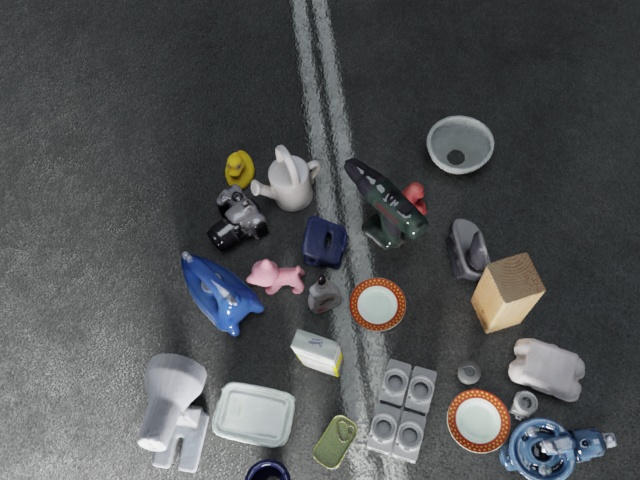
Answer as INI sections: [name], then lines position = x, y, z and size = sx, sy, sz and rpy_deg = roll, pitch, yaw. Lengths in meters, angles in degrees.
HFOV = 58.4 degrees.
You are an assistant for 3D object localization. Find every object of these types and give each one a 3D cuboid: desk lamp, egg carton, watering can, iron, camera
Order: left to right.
[desk lamp]
position = -0.294, 0.351, 1.155
size = 0.118, 0.214, 0.203
rpy_deg = 5, 65, 7
[iron]
position = -0.253, 0.095, 1.312
size = 0.257, 0.141, 0.119
rpy_deg = 40, 74, 20
[camera]
position = -0.217, -0.049, 1.400
size = 0.137, 0.101, 0.143
rpy_deg = -38, 68, -13
[watering can]
position = -0.080, -0.151, 1.385
size = 0.100, 0.194, 0.173
rpy_deg = 38, 73, 20
[egg carton]
position = 0.480, 0.274, 1.214
size = 0.150, 0.069, 0.107
rpy_deg = 18, 68, 12

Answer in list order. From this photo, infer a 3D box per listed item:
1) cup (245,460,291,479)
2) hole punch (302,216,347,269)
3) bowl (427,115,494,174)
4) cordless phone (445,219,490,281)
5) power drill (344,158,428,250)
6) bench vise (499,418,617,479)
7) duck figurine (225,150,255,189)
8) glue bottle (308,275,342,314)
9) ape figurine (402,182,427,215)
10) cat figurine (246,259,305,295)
[cup]
position = -0.090, 0.499, 1.137
size = 0.092, 0.095, 0.117
rpy_deg = -34, 67, -11
[hole punch]
position = 0.013, 0.005, 1.363
size = 0.101, 0.091, 0.109
rpy_deg = 8, 66, 8
[bowl]
position = 0.352, -0.230, 1.457
size = 0.167, 0.075, 0.167
rpy_deg = -2, 65, 4
[cordless phone]
position = 0.345, 0.003, 1.287
size = 0.094, 0.185, 0.147
rpy_deg = -12, 64, -1
[power drill]
position = 0.145, -0.069, 1.323
size = 0.229, 0.208, 0.076
rpy_deg = 40, 74, 20
[bench vise]
position = 0.456, 0.379, 1.083
size = 0.207, 0.220, 0.121
rpy_deg = -26, 65, -8
[duck figurine]
position = -0.212, -0.193, 1.475
size = 0.077, 0.086, 0.104
rpy_deg = 5, 65, 7
[glue bottle]
position = 0.007, 0.114, 1.266
size = 0.078, 0.173, 0.037
rpy_deg = -26, 65, -8
[ape figurine]
position = 0.231, -0.108, 1.399
size = 0.076, 0.092, 0.078
rpy_deg = 17, 67, 12
[cat figurine]
position = -0.102, 0.078, 1.322
size = 0.127, 0.118, 0.067
rpy_deg = -5, 65, 2
